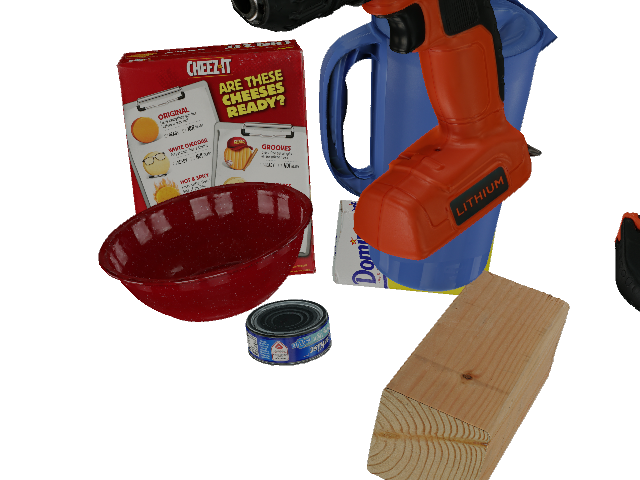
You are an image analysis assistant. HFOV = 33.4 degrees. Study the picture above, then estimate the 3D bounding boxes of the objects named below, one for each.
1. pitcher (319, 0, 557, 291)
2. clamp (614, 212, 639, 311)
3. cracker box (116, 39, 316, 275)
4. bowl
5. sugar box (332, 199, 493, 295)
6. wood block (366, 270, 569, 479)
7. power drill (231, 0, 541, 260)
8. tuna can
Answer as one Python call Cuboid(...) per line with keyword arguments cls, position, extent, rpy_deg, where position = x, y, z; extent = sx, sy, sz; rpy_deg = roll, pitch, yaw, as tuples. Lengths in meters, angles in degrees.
Cuboid(cls="pitcher", position=(0.090, -0.078, 0.882), extent=(0.149, 0.243, 0.144), rpy_deg=(21, 41, 21))
Cuboid(cls="clamp", position=(0.262, 0.043, 0.710), extent=(0.120, 0.039, 0.171), rpy_deg=(-2, 45, -19))
Cuboid(cls="cracker box", position=(-0.092, -0.071, 0.990), extent=(0.164, 0.214, 0.072), rpy_deg=(-5, 20, -4))
Cuboid(cls="bowl", position=(-0.079, 0.014, 0.795), extent=(0.162, 0.055, 0.162), rpy_deg=(-11, 25, 5))
Cuboid(cls="sugar box", position=(0.105, 0.010, 1.221), extent=(0.176, 0.093, 0.048), rpy_deg=(4, 23, -3))
Cuboid(cls="wood block", position=(0.128, 0.119, 0.895), extent=(0.091, 0.090, 0.205), rpy_deg=(21, 34, 20))
Cuboid(cls="power drill", position=(0.043, -0.086, 0.512), extent=(0.184, 0.187, 0.057), rpy_deg=(-34, 42, -29))
Cuboid(cls="tuna can", position=(-0.032, 0.092, 1.078), extent=(0.086, 0.034, 0.086), rpy_deg=(-5, 22, 2))
